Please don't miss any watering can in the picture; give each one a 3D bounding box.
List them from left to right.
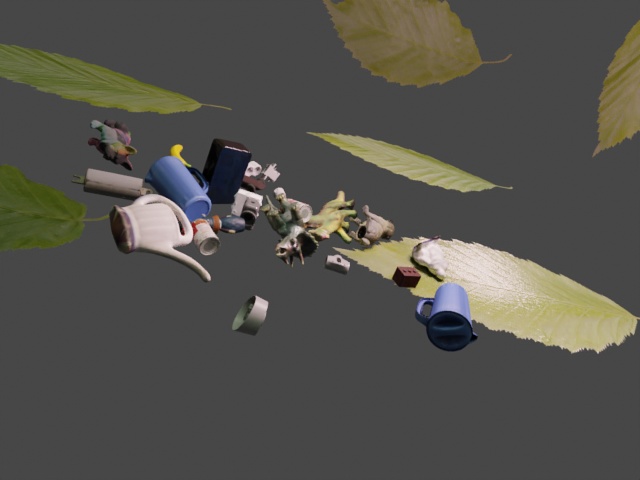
[{"bbox_3d":[-0.455,-0.006,1.445,0.225,0.102,0.354,-8,50,-38],"label":"watering can"}]

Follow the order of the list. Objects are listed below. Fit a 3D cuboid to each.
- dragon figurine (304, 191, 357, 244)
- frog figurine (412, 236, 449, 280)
[{"bbox_3d":[0.006,-0.098,1.957,0.243,0.120,0.419,6,28,-11],"label":"dragon figurine"},{"bbox_3d":[0.424,0.078,1.945,0.138,0.121,0.161,-2,69,-54],"label":"frog figurine"}]
